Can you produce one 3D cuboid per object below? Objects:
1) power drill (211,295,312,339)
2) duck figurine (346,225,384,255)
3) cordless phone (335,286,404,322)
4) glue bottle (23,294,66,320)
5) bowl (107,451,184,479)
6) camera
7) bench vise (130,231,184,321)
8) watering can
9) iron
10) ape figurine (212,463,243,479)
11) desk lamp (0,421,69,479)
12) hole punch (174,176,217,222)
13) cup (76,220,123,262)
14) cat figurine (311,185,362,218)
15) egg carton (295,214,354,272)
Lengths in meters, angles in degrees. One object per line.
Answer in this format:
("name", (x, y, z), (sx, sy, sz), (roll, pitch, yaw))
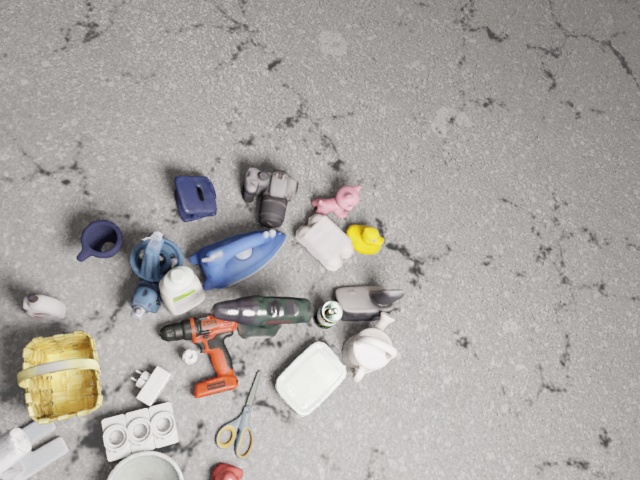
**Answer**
("power drill", (-0.140, 0.178, 1.334), (0.230, 0.208, 0.075), (-3, 73, -13))
("duck figurine", (0.123, -0.010, 1.521), (0.104, 0.086, 0.077), (30, 68, -1))
("cordless phone", (0.122, 0.142, 1.417), (0.148, 0.185, 0.094), (-4, 73, -13))
("glue bottle", (-0.615, 0.143, 1.259), (0.078, 0.173, 0.037), (0, 72, -12))
("bowl", (-0.376, 0.542, 1.235), (0.167, 0.074, 0.167), (4, 71, -11))
("camera", (-0.133, -0.110, 1.488), (0.143, 0.100, 0.137), (11, 70, -9))
("bench vise", (-0.374, 0.075, 1.310), (0.121, 0.219, 0.207), (0, 72, -12))
("watering can", (0.124, 0.255, 1.376), (0.101, 0.194, 0.173), (8, 71, -10))
("iron", (-0.186, 0.022, 1.411), (0.259, 0.141, 0.118), (-26, 79, -19))
("ape figurine", (-0.205, 0.532, 1.267), (0.078, 0.092, 0.076), (-23, 78, -18))
("desk lamp", (-0.637, 0.437, 1.136), (0.203, 0.213, 0.118), (-32, 81, -20))
("hole punch", (-0.314, -0.112, 1.453), (0.101, 0.091, 0.108), (-15, 76, -17))
("cup", (-0.522, 0.018, 1.362), (0.091, 0.095, 0.118), (41, 69, 3))
("cat figurine", (0.049, -0.104, 1.518), (0.128, 0.117, 0.067), (-10, 75, -15))
("egg carton", (0.014, 0.005, 1.500), (0.150, 0.069, 0.107), (43, 69, 3))
